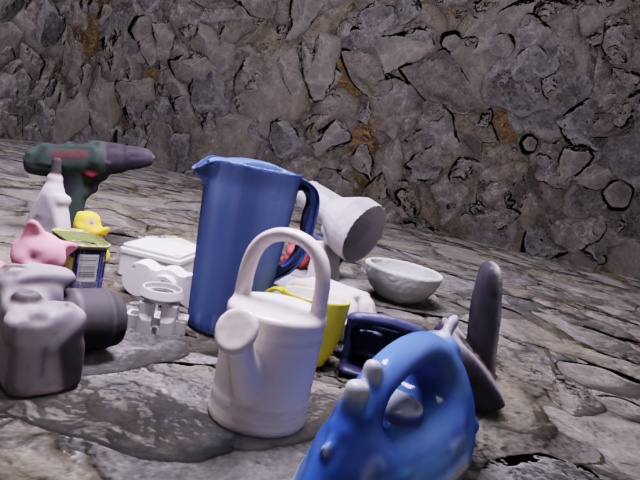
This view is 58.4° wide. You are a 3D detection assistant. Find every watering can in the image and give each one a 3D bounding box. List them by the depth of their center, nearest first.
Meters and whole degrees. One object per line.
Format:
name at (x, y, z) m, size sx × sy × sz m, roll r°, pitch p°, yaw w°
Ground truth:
watering can at (-0.045, 0.085, 0.558) m, size 0.101 × 0.194 × 0.173 m, roll 11°, pitch 9°, yaw -4°

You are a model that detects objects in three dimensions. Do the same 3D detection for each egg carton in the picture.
egg carton at (0.011, 0.106, 0.914) m, size 0.149 × 0.069 × 0.107 m, roll 18°, pitch 10°, yaw 33°

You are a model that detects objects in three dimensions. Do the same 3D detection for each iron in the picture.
iron at (0.060, 0.145, 0.489) m, size 0.118 × 0.141 × 0.259 m, roll 17°, pitch 10°, yaw 31°

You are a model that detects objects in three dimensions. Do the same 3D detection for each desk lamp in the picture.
desk lamp at (0.010, 0.004, 1.090) m, size 0.202 × 0.213 × 0.118 m, roll 18°, pitch 11°, yaw 36°

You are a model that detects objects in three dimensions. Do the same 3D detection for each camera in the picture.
camera at (-0.267, 0.081, 0.593) m, size 0.137 × 0.101 × 0.142 m, roll 4°, pitch 12°, yaw -43°

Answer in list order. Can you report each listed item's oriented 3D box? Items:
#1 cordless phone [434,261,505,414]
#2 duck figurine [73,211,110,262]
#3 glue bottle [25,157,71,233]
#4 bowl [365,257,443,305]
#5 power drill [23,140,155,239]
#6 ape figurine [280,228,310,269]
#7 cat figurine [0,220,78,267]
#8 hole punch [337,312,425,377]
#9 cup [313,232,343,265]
cordless phone at (0.202, 0.113, 0.743) m, size 0.094 × 0.185 × 0.147 m, roll 12°, pitch 9°, yaw -2°
duck figurine at (-0.421, -0.010, 1.017) m, size 0.104 × 0.086 × 0.078 m, roll 13°, pitch 9°, yaw 10°
glue bottle at (-0.449, -0.052, 0.958) m, size 0.078 × 0.173 × 0.037 m, roll 14°, pitch 9°, yaw 15°
bowl at (0.169, 0.092, 1.203) m, size 0.167 × 0.075 × 0.167 m, roll 12°, pitch 9°, yaw -2°
power drill at (-0.451, -0.094, 1.108) m, size 0.230 × 0.208 × 0.075 m, roll 9°, pitch 9°, yaw -16°
ape figurine at (-0.056, 0.017, 1.322) m, size 0.076 × 0.092 × 0.078 m, roll 15°, pitch 9°, yaw 18°
cat figurine at (-0.381, 0.028, 0.723) m, size 0.128 × 0.118 × 0.067 m, roll 9°, pitch 9°, yaw -17°
hole punch at (0.080, 0.133, 0.759) m, size 0.108 × 0.091 × 0.101 m, roll 13°, pitch 9°, yaw 5°
cup at (0.029, 0.040, 1.279) m, size 0.118 × 0.095 × 0.091 m, roll 11°, pitch 9°, yaw -8°
